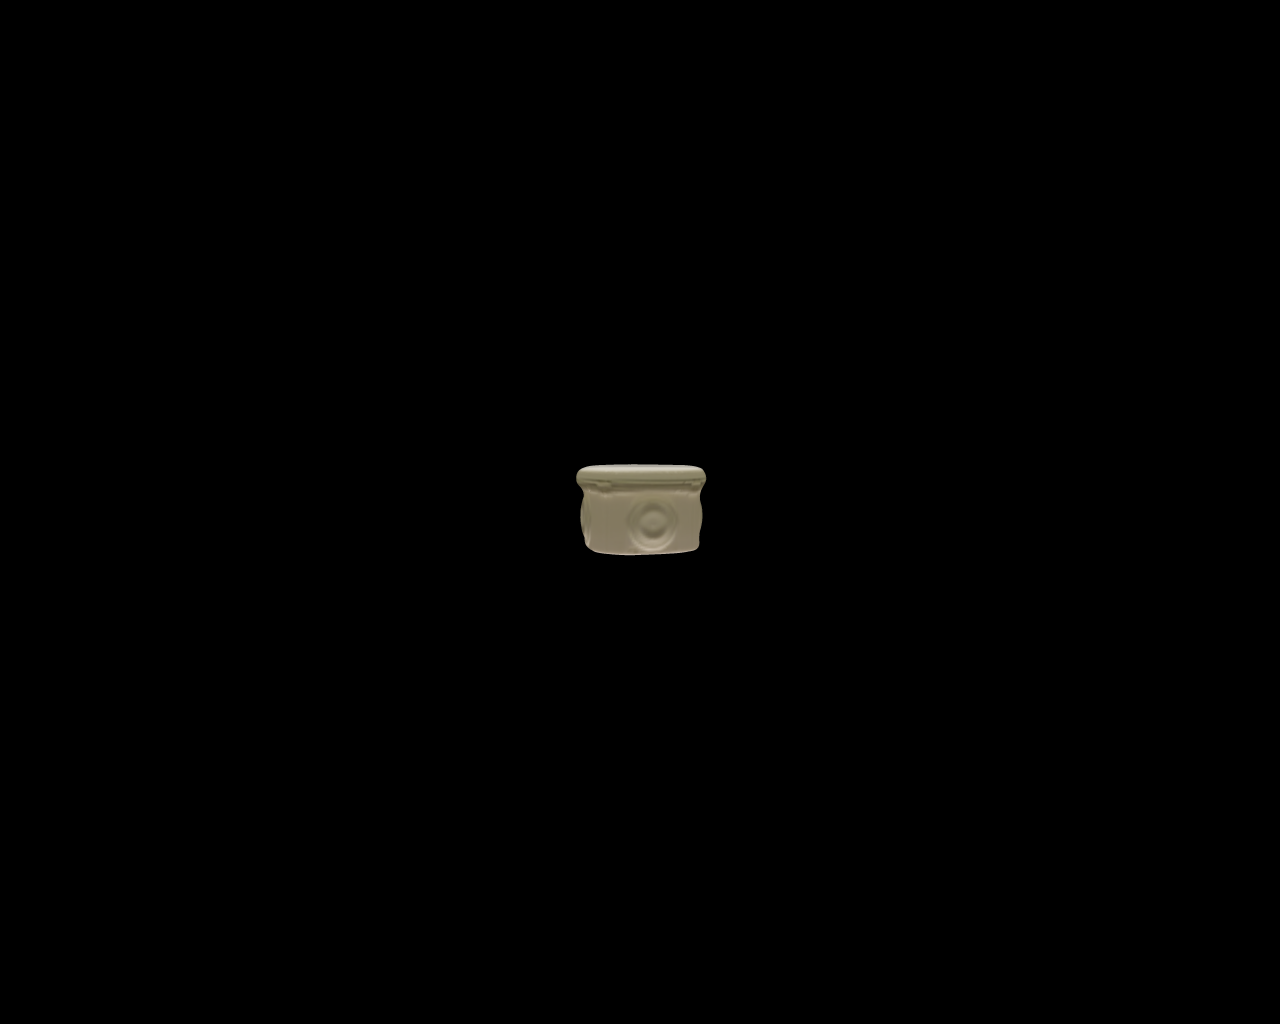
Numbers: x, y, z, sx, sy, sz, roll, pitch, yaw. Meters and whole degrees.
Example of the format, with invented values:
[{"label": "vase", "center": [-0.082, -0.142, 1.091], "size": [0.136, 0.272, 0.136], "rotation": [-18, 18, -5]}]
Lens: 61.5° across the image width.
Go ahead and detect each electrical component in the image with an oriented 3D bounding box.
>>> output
[{"label": "electrical component", "center": [0.001, -0.003, 0.650], "size": [0.080, 0.051, 0.080], "rotation": [0, 4, 0]}]
